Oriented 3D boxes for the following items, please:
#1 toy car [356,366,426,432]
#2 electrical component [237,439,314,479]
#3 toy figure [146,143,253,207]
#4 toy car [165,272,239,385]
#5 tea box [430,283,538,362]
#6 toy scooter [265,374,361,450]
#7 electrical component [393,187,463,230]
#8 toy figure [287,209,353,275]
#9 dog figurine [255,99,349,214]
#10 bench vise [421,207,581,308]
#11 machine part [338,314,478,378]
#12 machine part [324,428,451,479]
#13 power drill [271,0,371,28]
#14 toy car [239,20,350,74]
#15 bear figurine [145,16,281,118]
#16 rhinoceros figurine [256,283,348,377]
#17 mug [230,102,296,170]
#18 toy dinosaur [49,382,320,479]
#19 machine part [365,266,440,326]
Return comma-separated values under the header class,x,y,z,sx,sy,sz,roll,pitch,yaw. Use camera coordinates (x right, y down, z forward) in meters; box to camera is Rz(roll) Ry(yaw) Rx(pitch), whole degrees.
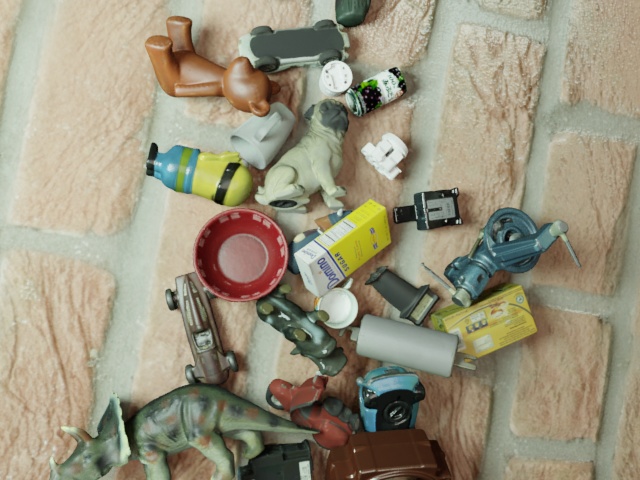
class,x,y,z,sx,sy,sz,roll,pitch,yaw
toy car,0.120,0.282,0.954,0.109,0.103,0.161,-6,115,-7
electrical component,-0.077,0.420,0.942,0.134,0.058,0.114,-4,88,-10
toy figure,-0.204,-0.109,0.915,0.180,0.082,0.089,9,84,-12
toy car,-0.204,0.156,0.927,0.089,0.053,0.202,-14,93,-7
tea box,0.306,0.155,1.007,0.170,0.068,0.098,-19,93,-11
toy scooter,0.001,0.286,0.919,0.184,0.135,0.075,36,43,-5
electrical component,0.200,-0.056,1.003,0.119,0.048,0.074,-4,89,-12
toy figure,-0.002,-0.003,0.960,0.154,0.064,0.058,-41,62,-12
dog figurine,-0.030,-0.153,0.948,0.172,0.121,0.190,-1,75,-12
bench vise,0.323,0.021,0.937,0.224,0.240,0.129,-36,92,-24
machine part,0.153,0.185,0.947,0.243,0.079,0.079,11,87,16
machine part,0.112,0.425,0.919,0.201,0.087,0.201,0,118,-10
power drill,0.003,-0.504,0.963,0.207,0.086,0.231,-3,92,-18
toy car,-0.044,-0.343,0.960,0.202,0.056,0.073,-10,85,-11
bear figurine,-0.168,-0.278,0.885,0.196,0.131,0.120,11,47,10
rhinoceros figurine,-0.034,0.161,0.930,0.190,0.112,0.073,40,55,5
mug,-0.091,-0.191,0.927,0.081,0.109,0.107,39,70,-2
toy dinosaur,-0.221,0.306,0.881,0.405,0.131,0.192,-20,95,-10
machine part,0.152,0.098,0.998,0.139,0.039,0.084,33,92,-10
